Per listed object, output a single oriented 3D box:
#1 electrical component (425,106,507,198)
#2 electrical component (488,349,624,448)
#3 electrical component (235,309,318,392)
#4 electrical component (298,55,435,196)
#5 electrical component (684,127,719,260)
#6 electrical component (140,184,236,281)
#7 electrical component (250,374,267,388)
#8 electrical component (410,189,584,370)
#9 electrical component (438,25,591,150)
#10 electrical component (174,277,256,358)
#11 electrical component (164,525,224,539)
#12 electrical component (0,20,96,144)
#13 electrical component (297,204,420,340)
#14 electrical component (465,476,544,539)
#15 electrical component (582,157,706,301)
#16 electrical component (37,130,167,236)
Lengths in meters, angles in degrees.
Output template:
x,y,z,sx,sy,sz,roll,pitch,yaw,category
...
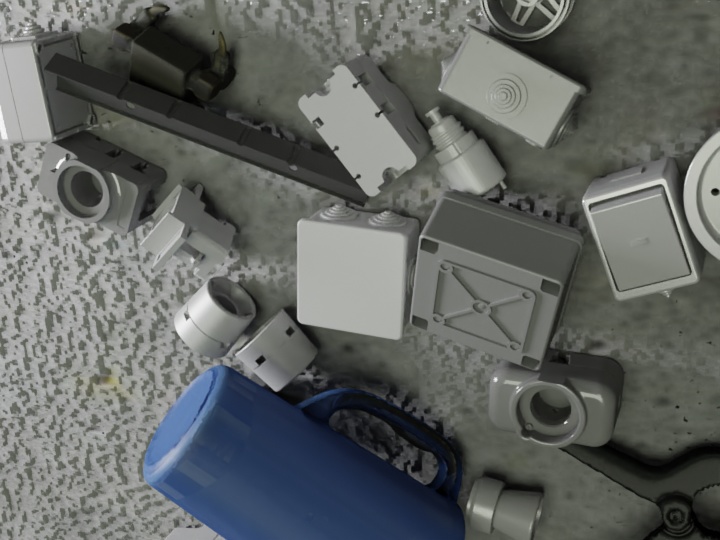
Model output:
x,y,z,sx,sy,sz,roll,pitch,yaw,category
0.074,-0.085,0.792,0.040,0.040,0.078,-31,96,28,electrical component
0.149,0.097,0.823,0.095,0.059,0.053,8,112,19,electrical component
-0.068,0.068,0.900,0.047,0.055,0.055,46,119,-5,electrical component
0.007,-0.109,0.800,0.050,0.056,0.089,-36,94,29,electrical component
0.273,-0.057,0.714,0.108,0.060,0.108,8,113,19,electrical component
-0.138,-0.028,0.882,0.064,0.081,0.042,36,121,-20,electrical component
-0.088,0.123,0.929,0.048,0.066,0.055,-35,86,-6,electrical component
0.098,0.008,0.788,0.109,0.056,0.108,20,142,13,electrical component
0.106,-0.123,0.733,0.100,0.100,0.048,30,105,8,electrical component
-0.121,0.039,0.910,0.055,0.055,0.047,43,115,1,electrical component
-0.093,0.298,0.995,0.186,0.060,0.105,-3,109,23,electrical component
-0.268,-0.157,0.886,0.061,0.062,0.096,0,110,21,electrical component
0.000,0.000,0.849,0.100,0.048,0.099,9,113,18,electrical component
0.118,0.197,0.882,0.055,0.045,0.045,14,114,17,electrical component
0.202,-0.021,0.755,0.062,0.061,0.096,-16,104,26,electrical component
-0.219,-0.073,0.903,0.089,0.056,0.050,26,117,10,electrical component
